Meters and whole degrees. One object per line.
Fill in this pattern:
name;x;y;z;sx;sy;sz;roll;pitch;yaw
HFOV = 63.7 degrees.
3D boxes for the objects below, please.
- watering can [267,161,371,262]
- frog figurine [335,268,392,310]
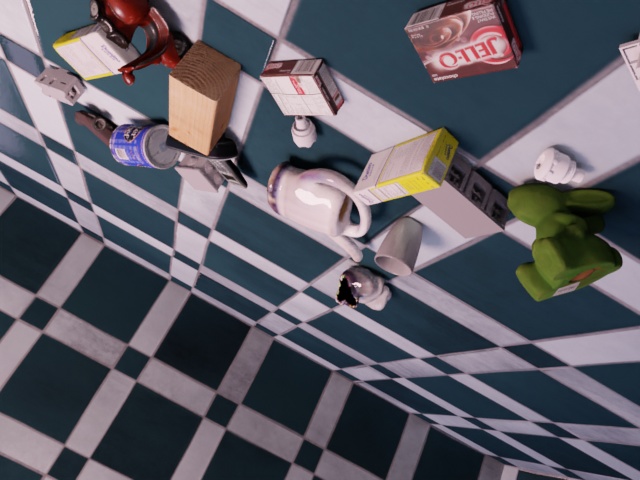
watering can;0.003;-0.056;1.105;0.225;0.106;0.340;22;157;15
frog figurine;0.133;0.132;1.405;0.160;0.124;0.135;-2;161;-30
